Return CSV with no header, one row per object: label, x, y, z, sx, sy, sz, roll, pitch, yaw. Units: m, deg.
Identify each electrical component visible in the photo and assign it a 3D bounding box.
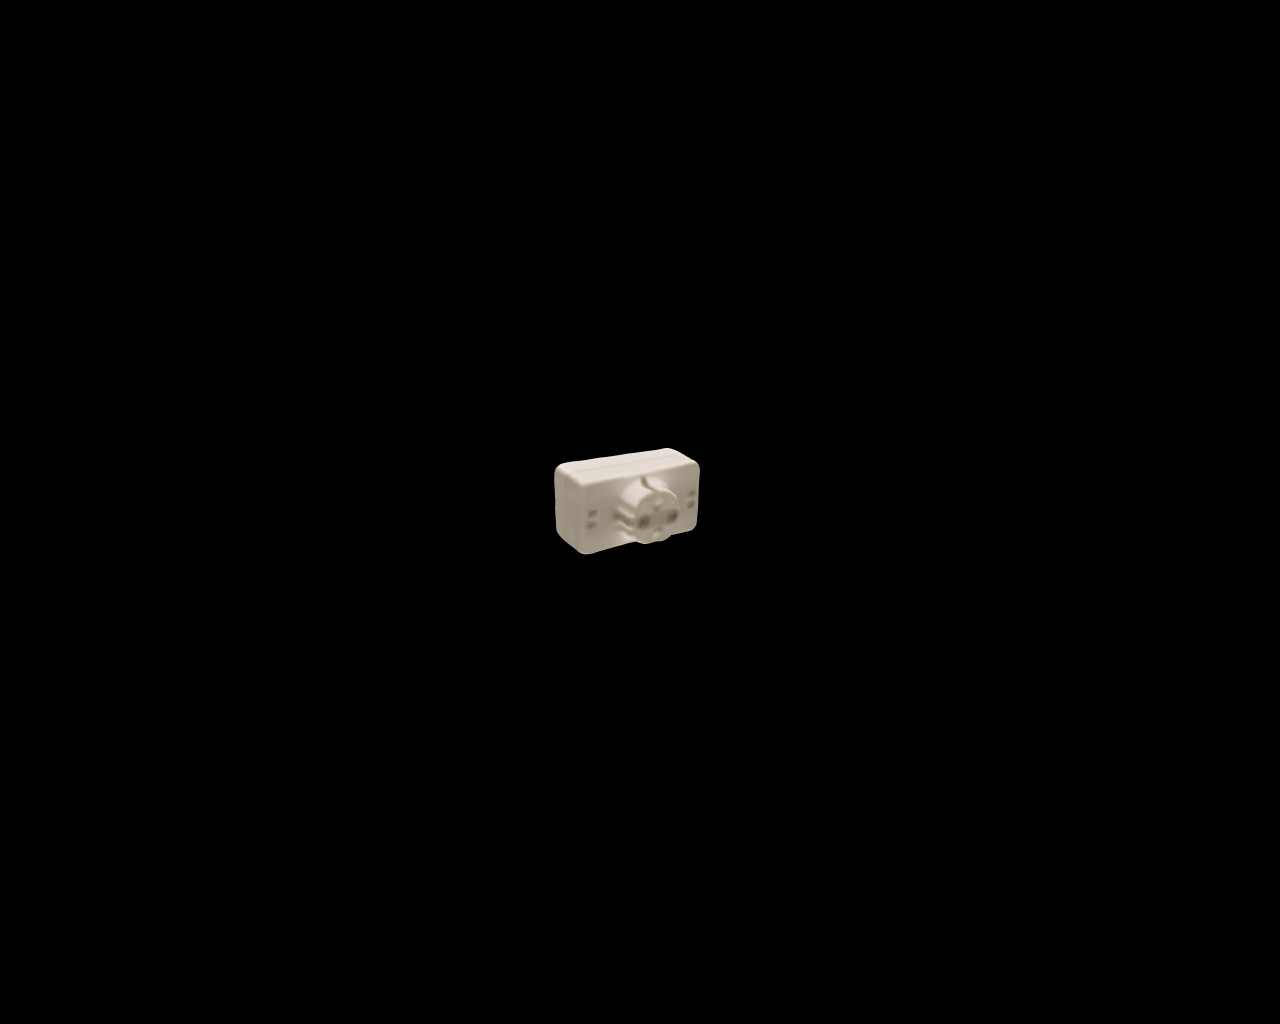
electrical component,0.001,-0.003,0.650,0.083,0.047,0.076,-11,23,-27
